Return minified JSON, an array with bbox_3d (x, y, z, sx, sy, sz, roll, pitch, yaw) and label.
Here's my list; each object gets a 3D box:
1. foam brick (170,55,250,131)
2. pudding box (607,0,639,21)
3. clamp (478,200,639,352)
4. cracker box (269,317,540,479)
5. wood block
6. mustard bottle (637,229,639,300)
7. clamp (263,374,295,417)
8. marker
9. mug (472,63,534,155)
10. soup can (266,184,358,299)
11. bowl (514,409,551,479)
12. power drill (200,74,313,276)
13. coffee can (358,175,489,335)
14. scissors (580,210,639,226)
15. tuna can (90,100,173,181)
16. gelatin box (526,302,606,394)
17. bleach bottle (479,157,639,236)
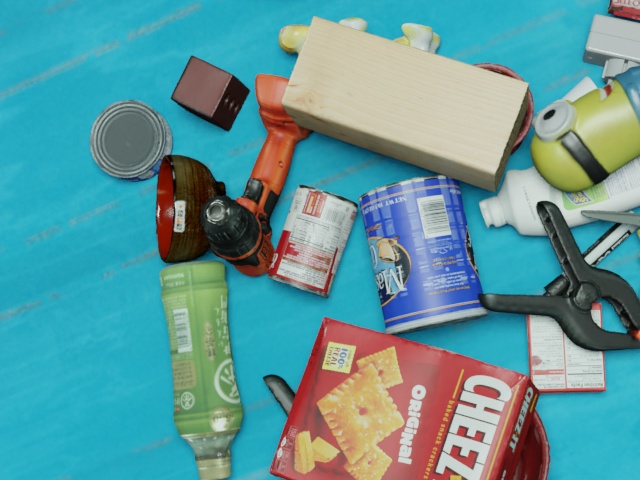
[{"bbox_3d":[-0.115,-0.153,1.126,0.051,0.078,0.053,26,91,11],"label":"foam brick"},{"bbox_3d":[0.340,-0.263,1.052,0.090,0.039,0.113,17,60,11],"label":"pudding box"},{"bbox_3d":[0.248,0.043,1.022,0.171,0.039,0.120,26,89,-8],"label":"clamp"},{"bbox_3d":[0.077,0.180,1.007,0.214,0.072,0.164,14,75,26],"label":"cracker box"},{"bbox_3d":[0.081,-0.125,0.994,0.206,0.090,0.091,19,86,12],"label":"wood block"},{"bbox_3d":[0.364,0.067,1.024,0.096,0.058,0.192,-31,80,1],"label":"mustard bottle"},{"bbox_3d":[0.011,0.232,1.084,0.210,0.036,0.164,10,85,9],"label":"clamp"},{"bbox_3d":[0.271,0.018,1.066,0.121,0.020,0.020,-42,79,4],"label":"marker"},{"bbox_3d":[0.155,-0.119,1.070,0.117,0.081,0.093,-15,82,9],"label":"mug"},{"bbox_3d":[-0.007,0.001,1.095,0.068,0.068,0.102,18,87,12],"label":"soup can"},{"bbox_3d":[0.147,0.215,1.038,0.162,0.055,0.162,-9,65,19],"label":"bowl"},{"bbox_3d":[-0.062,-0.066,1.064,0.057,0.184,0.187,16,78,10],"label":"power drill"},{"bbox_3d":[0.101,0.016,1.056,0.103,0.102,0.140,-13,82,9],"label":"coffee can"},{"bbox_3d":[0.354,0.003,1.003,0.201,0.016,0.096,-6,61,-2],"label":"scissors"},{"bbox_3d":[-0.204,-0.107,1.160,0.086,0.033,0.086,-1,84,10],"label":"tuna can"},{"bbox_3d":[0.243,0.107,1.058,0.073,0.030,0.089,-3,83,9],"label":"gelatin box"},{"bbox_3d":[0.278,-0.074,1.054,0.251,0.068,0.102,-20,79,10],"label":"bleach bottle"}]
